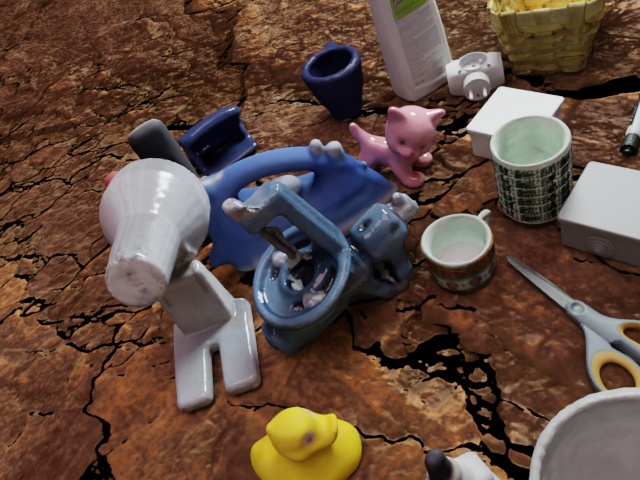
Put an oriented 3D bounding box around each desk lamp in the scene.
[{"bbox_3d":[-0.155,0.042,0.625,0.118,0.214,0.203,-23,45,4],"label":"desk lamp"}]

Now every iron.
[{"bbox_3d":[-0.039,-0.063,0.717,0.258,0.142,0.118,-20,46,6],"label":"iron"}]

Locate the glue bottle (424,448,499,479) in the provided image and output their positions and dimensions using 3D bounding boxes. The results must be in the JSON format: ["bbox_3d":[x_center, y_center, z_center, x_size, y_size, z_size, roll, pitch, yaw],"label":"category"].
[{"bbox_3d":[0.098,0.186,0.412,0.078,0.174,0.037,-36,46,-9],"label":"glue bottle"}]

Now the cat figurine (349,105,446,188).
[{"bbox_3d":[0.097,-0.130,0.732,0.127,0.118,0.067,7,54,29],"label":"cat figurine"}]

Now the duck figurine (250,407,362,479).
[{"bbox_3d":[-0.021,0.186,0.527,0.104,0.086,0.077,-15,46,12],"label":"duck figurine"}]

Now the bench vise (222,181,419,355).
[{"bbox_3d":[-0.003,-0.002,0.591,0.121,0.220,0.208,26,65,38],"label":"bench vise"}]

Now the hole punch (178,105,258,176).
[{"bbox_3d":[-0.172,-0.167,0.904,0.109,0.091,0.100,-37,46,-10],"label":"hole punch"}]

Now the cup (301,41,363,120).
[{"bbox_3d":[0.028,-0.241,0.877,0.091,0.095,0.117,-14,47,13],"label":"cup"}]

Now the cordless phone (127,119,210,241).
[{"bbox_3d":[-0.226,-0.067,0.773,0.148,0.185,0.093,-38,46,-10],"label":"cordless phone"}]

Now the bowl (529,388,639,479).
[{"bbox_3d":[0.239,0.197,0.409,0.167,0.075,0.167,-12,47,14],"label":"bowl"}]

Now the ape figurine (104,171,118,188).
[{"bbox_3d":[-0.291,-0.069,0.870,0.075,0.092,0.078,15,58,33],"label":"ape figurine"}]
